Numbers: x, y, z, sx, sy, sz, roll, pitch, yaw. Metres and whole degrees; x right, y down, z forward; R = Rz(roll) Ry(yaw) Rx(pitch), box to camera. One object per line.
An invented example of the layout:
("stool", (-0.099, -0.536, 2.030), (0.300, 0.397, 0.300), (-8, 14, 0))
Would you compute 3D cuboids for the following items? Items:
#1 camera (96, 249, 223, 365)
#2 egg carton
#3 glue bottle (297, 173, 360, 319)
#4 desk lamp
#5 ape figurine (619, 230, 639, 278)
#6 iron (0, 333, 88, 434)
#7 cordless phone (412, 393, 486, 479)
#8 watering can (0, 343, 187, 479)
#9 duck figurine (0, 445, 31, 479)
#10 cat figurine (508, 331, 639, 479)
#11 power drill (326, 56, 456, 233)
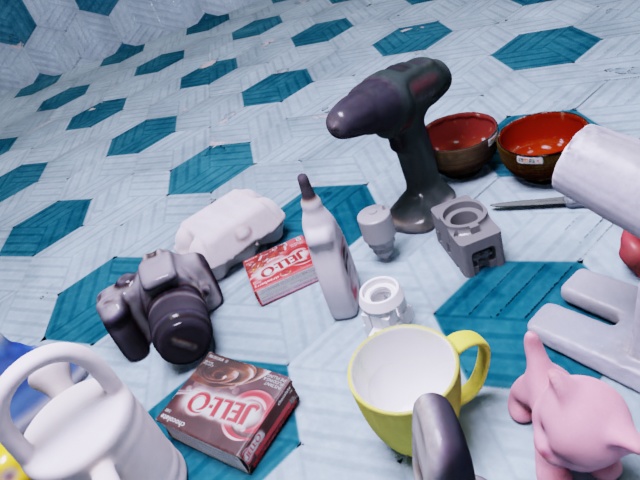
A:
("camera", (-0.189, 0.084, 0.678), (0.143, 0.101, 0.136), (-26, 34, -8))
("egg carton", (-0.126, -0.010, 0.804), (0.150, 0.069, 0.107), (-36, 37, -22))
("glue bottle", (0.006, 0.002, 0.626), (0.037, 0.173, 0.078), (-14, 35, 10))
("desk lamp", (0.260, 0.019, 0.436), (0.118, 0.214, 0.202), (-38, 38, -24))
("ape figurine", (0.329, -0.013, 0.553), (0.077, 0.092, 0.076), (-8, 36, 18))
("iron", (-0.411, 0.171, 0.635), (0.259, 0.142, 0.118), (-31, 36, -16))
("cordless phone", (0.079, 0.188, 0.319), (0.094, 0.185, 0.147), (-18, 34, 4))
("watering can", (-0.205, 0.165, 0.489), (0.172, 0.194, 0.101), (6, 42, 33))
("duck figurine", (-0.281, 0.222, 0.546), (0.077, 0.086, 0.104), (-11, 35, 14))
("cat figurine", (0.180, 0.122, 0.419), (0.067, 0.118, 0.127), (-18, 34, 4))
("power drill", (0.103, -0.117, 0.710), (0.075, 0.209, 0.230), (9, 44, 36))
